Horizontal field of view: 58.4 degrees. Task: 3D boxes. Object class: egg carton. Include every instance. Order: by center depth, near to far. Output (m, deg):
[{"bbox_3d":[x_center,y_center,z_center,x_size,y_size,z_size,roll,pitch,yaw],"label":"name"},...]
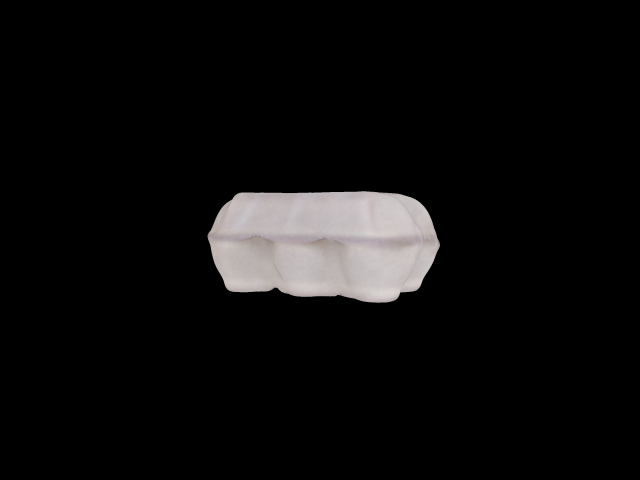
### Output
[{"bbox_3d":[0.004,0.001,0.400,0.150,0.069,0.107,1,4,24],"label":"egg carton"}]
